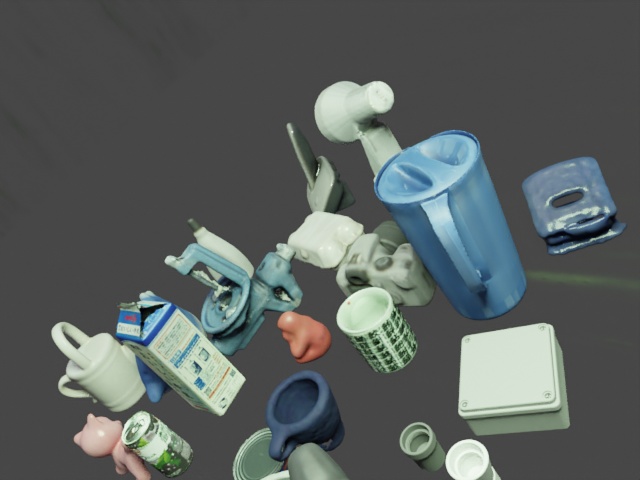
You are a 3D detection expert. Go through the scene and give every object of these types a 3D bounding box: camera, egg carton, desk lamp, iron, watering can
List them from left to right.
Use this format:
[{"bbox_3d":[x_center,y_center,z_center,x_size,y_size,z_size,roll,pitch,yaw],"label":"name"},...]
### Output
[{"bbox_3d":[-0.400,0.212,1.036,0.100,0.194,0.173,12,55,50],"label":"watering can"},{"bbox_3d":[-0.292,0.165,1.048,0.118,0.142,0.257,-34,31,2],"label":"iron"},{"bbox_3d":[0.010,0.004,1.049,0.149,0.070,0.107,13,55,51],"label":"egg carton"},{"bbox_3d":[0.108,-0.210,1.106,0.118,0.214,0.202,-46,33,-18],"label":"desk lamp"},{"bbox_3d":[0.107,0.027,0.895,0.142,0.101,0.137,-6,42,38],"label":"camera"}]

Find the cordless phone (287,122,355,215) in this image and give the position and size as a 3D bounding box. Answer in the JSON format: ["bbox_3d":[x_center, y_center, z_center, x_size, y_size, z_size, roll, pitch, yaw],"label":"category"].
[{"bbox_3d":[-0.016,-0.141,1.157,0.094,0.185,0.147,-33,31,3],"label":"cordless phone"}]

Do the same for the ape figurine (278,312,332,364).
[{"bbox_3d":[-0.031,0.143,0.879,0.076,0.092,0.078,-15,37,30],"label":"ape figurine"}]

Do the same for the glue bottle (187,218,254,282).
[{"bbox_3d":[-0.206,0.022,1.129,0.078,0.173,0.037,-23,34,19],"label":"glue bottle"}]

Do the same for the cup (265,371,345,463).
[{"bbox_3d":[-0.015,0.241,0.729,0.091,0.095,0.118,-5,42,39],"label":"cup"}]

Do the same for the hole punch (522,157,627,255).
[{"bbox_3d":[0.344,-0.048,0.782,0.108,0.091,0.101,-21,34,22],"label":"hole punch"}]

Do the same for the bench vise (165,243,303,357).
[{"bbox_3d":[-0.147,0.064,0.971,0.121,0.220,0.208,8,51,48],"label":"bench vise"}]

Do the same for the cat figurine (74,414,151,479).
[{"bbox_3d":[-0.320,0.317,0.893,0.127,0.118,0.067,-3,44,41],"label":"cat figurine"}]

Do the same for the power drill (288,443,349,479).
[{"bbox_3d":[0.064,0.296,0.470,0.075,0.209,0.229,-38,32,-4],"label":"power drill"}]

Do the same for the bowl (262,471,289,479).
[{"bbox_3d":[-0.035,0.347,0.626,0.167,0.075,0.167,-24,33,17],"label":"bowl"}]
